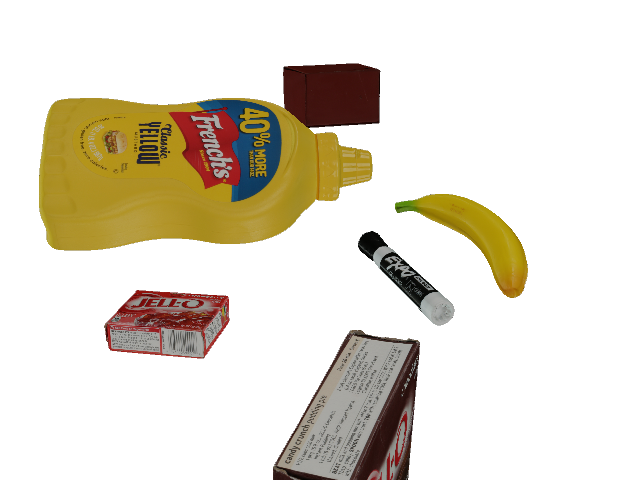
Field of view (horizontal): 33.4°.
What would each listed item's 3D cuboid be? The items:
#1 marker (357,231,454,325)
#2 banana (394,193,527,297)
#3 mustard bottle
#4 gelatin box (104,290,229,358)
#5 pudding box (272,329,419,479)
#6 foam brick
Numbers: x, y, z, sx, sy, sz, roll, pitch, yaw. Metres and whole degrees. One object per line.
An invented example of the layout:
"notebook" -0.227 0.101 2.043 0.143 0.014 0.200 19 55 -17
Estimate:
"marker" 0.059 0.024 0.770 0.020 0.020 0.121 0 25 -26
"banana" 0.158 -0.003 1.081 0.069 0.037 0.198 -34 39 -14
"mustard bottle" -0.065 -0.042 0.633 0.191 0.096 0.058 -1 -38 -4
"gelatin box" -0.131 0.071 0.924 0.089 0.030 0.073 4 21 12
"pudding box" 0.012 0.106 0.471 0.039 0.090 0.113 10 29 13
"foam brick" 0.010 -0.135 0.990 0.078 0.051 0.053 -6 18 -23
